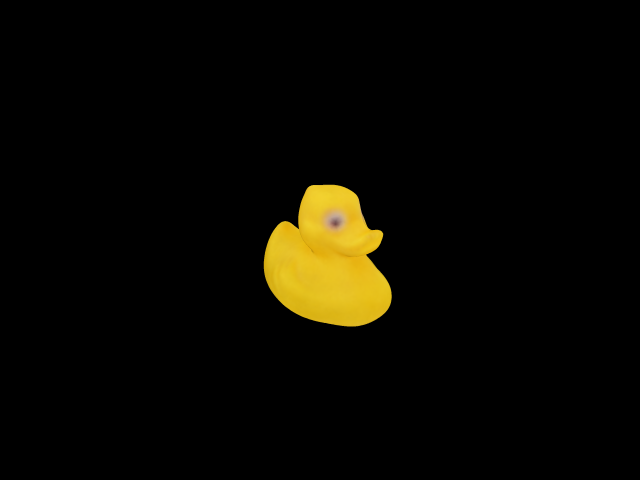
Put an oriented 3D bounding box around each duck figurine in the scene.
[{"bbox_3d":[0.004,0.001,0.400,0.104,0.086,0.078,25,37,39],"label":"duck figurine"}]
